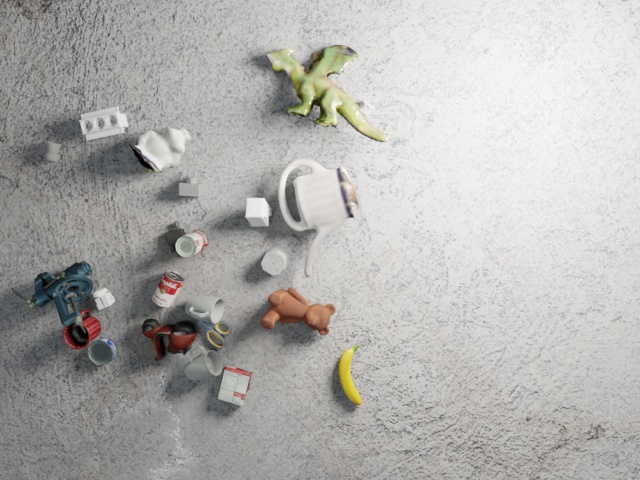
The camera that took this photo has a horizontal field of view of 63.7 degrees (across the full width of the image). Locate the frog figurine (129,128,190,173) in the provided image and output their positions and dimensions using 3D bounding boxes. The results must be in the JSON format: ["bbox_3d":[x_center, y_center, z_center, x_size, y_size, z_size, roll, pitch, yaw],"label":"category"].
[{"bbox_3d":[-0.474,-0.282,1.557,0.138,0.120,0.162,39,66,8],"label":"frog figurine"}]

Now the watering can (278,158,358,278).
[{"bbox_3d":[0.005,-0.076,1.506,0.224,0.105,0.346,-14,96,8],"label":"watering can"}]

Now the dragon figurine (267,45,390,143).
[{"bbox_3d":[0.033,-0.437,1.451,0.411,0.122,0.242,19,91,9],"label":"dragon figurine"}]
